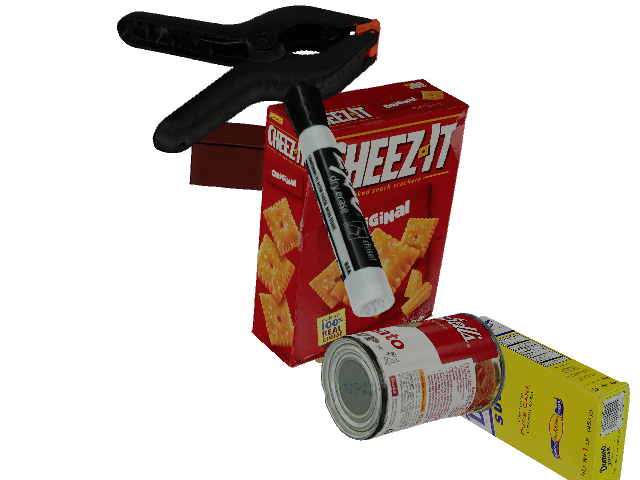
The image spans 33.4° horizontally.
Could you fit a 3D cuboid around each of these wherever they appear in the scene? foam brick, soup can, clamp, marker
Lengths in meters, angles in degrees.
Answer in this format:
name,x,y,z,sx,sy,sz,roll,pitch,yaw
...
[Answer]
name,x,y,z,sx,sy,sz,roll,pitch,yaw
foam brick,-0.094,-0.089,1.110,0.078,0.051,0.053,5,31,-2
soup can,0.059,0.088,0.693,0.102,0.068,0.069,-7,4,-34
clamp,-0.041,-0.108,0.683,0.171,0.120,0.039,-7,-32,-6
marker,0.006,-0.022,0.483,0.020,0.121,0.020,-15,-27,-8

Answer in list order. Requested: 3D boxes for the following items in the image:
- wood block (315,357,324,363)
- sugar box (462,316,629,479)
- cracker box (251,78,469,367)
name,x,y,z,sx,sy,sz,roll,pitch,yaw
wood block,0.054,0.056,1.211,0.091,0.090,0.206,4,22,8
sugar box,0.188,0.140,0.947,0.048,0.093,0.176,-12,22,-36
cracker box,0.032,-0.015,0.898,0.163,0.214,0.072,-15,36,-34
